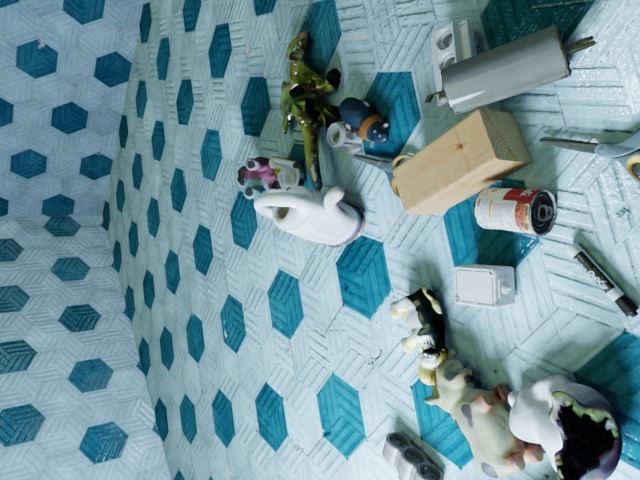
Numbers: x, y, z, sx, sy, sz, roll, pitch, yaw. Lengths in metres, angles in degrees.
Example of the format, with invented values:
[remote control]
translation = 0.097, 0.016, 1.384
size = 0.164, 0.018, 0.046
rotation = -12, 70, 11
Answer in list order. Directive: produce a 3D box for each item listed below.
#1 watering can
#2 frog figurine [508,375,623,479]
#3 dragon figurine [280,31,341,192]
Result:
[watering can]
translation = 0.003, -0.054, 1.074
size = 0.347, 0.223, 0.105
rotation = 0, 74, 55
[frog figurine]
translation = 0.340, 0.263, 0.729
size = 0.158, 0.123, 0.138
rotation = 80, 171, -80
[dragon figurine]
translation = -0.044, -0.318, 1.265
size = 0.243, 0.122, 0.410
rotation = -175, 86, -72
